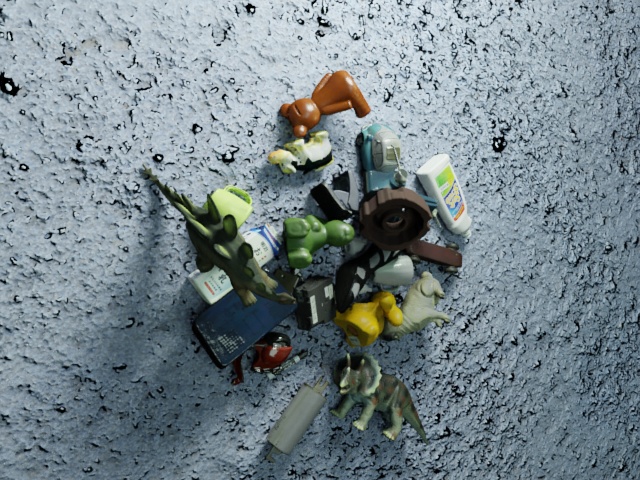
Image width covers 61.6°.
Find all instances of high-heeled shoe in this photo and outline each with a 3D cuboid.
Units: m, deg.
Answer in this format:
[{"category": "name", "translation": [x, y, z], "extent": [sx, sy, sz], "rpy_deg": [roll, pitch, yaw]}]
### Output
[{"category": "high-heeled shoe", "translation": [0.129, 0.090, 1.388], "extent": [0.145, 0.086, 0.248], "rpy_deg": [27, 74, -28]}]

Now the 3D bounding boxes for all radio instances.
[{"category": "radio", "translation": [-0.178, 0.179, 1.252], "extent": [0.229, 0.073, 0.131], "rpy_deg": [-37, 88, -27]}]

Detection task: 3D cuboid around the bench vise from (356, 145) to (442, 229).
[{"category": "bench vise", "translation": [0.208, -0.105, 1.382], "extent": [0.240, 0.223, 0.129], "rpy_deg": [11, 48, -20]}]

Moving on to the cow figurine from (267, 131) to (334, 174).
[{"category": "cow figurine", "translation": [-0.046, -0.204, 1.336], "extent": [0.167, 0.068, 0.098], "rpy_deg": [-27, 111, -20]}]

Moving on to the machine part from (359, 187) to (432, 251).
[{"category": "machine part", "translation": [0.182, -0.052, 1.314], "extent": [0.179, 0.179, 0.056], "rpy_deg": [24, 40, -25]}]

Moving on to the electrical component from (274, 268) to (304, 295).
[{"category": "electrical component", "translation": [-0.084, 0.113, 1.355], "extent": [0.078, 0.045, 0.102], "rpy_deg": [16, 84, 3]}]

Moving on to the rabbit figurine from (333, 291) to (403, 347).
[{"category": "rabbit figurine", "translation": [0.142, 0.189, 1.423], "extent": [0.173, 0.162, 0.122], "rpy_deg": [-37, 97, -37]}]

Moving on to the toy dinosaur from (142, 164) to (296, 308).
[{"category": "toy dinosaur", "translation": [-0.224, -0.007, 1.139], "extent": [0.105, 0.472, 0.198], "rpy_deg": [-42, 150, -24]}]

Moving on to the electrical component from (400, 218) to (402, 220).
[{"category": "electrical component", "translation": [0.228, -0.038, 1.488], "extent": [0.119, 0.048, 0.074], "rpy_deg": [-48, 112, -13]}]

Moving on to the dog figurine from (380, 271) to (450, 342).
[{"category": "dog figurine", "translation": [0.243, 0.185, 1.494], "extent": [0.191, 0.121, 0.172], "rpy_deg": [-8, 64, -8]}]

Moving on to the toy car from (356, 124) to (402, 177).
[{"category": "toy car", "translation": [0.164, -0.230, 1.413], "extent": [0.109, 0.103, 0.161], "rpy_deg": [-5, 94, -24]}]

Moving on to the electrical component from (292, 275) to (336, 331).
[{"category": "electrical component", "translation": [-0.007, 0.155, 1.365], "extent": [0.134, 0.058, 0.114], "rpy_deg": [-22, 112, -50]}]

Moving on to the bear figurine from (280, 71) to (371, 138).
[{"category": "bear figurine", "translation": [0.011, -0.326, 1.338], "extent": [0.196, 0.131, 0.120], "rpy_deg": [-38, 66, 8]}]

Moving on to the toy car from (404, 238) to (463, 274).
[{"category": "toy car", "translation": [0.324, 0.040, 1.536], "extent": [0.202, 0.053, 0.089], "rpy_deg": [15, 68, -27]}]

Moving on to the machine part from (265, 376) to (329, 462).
[{"category": "machine part", "translation": [-0.060, 0.455, 1.373], "extent": [0.079, 0.079, 0.243], "rpy_deg": [42, 77, -22]}]

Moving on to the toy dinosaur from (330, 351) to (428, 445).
[{"category": "toy dinosaur", "translation": [0.172, 0.428, 1.466], "extent": [0.404, 0.131, 0.192], "rpy_deg": [26, 83, -31]}]

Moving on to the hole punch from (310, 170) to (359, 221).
[{"category": "hole punch", "translation": [0.051, -0.108, 1.357], "extent": [0.092, 0.142, 0.115], "rpy_deg": [-35, 96, -23]}]

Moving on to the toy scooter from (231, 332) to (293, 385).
[{"category": "toy scooter", "translation": [-0.160, 0.290, 1.314], "extent": [0.184, 0.075, 0.135], "rpy_deg": [9, 90, -22]}]

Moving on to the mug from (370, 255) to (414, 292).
[{"category": "mug", "translation": [0.187, 0.093, 1.469], "extent": [0.107, 0.081, 0.109], "rpy_deg": [1, 127, -16]}]

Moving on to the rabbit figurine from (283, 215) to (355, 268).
[{"category": "rabbit figurine", "translation": [-0.003, -0.004, 1.322], "extent": [0.170, 0.159, 0.121], "rpy_deg": [-6, 99, -7]}]
